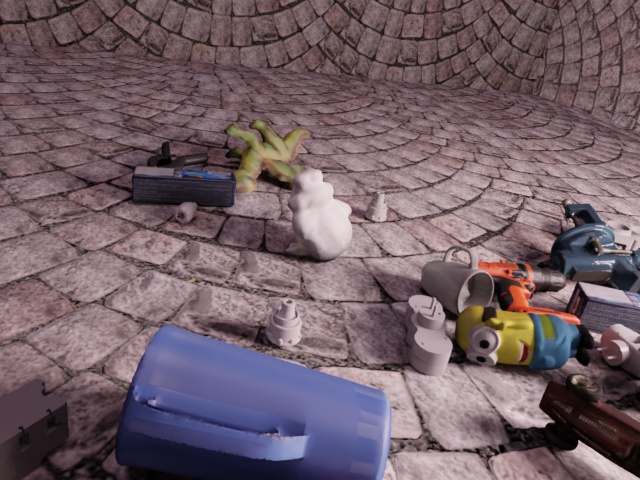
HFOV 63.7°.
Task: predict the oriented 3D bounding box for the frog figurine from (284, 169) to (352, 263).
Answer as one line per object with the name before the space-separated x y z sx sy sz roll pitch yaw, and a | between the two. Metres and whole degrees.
frog figurine | 0.003 -0.046 0.915 0.138 0.156 0.124 -16 37 -42

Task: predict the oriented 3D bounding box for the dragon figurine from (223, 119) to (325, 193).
dragon figurine | -0.093 -0.191 1.273 0.414 0.119 0.246 -22 57 -44
